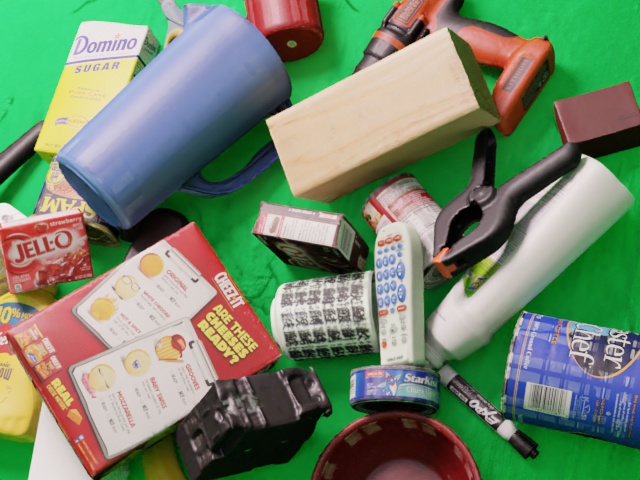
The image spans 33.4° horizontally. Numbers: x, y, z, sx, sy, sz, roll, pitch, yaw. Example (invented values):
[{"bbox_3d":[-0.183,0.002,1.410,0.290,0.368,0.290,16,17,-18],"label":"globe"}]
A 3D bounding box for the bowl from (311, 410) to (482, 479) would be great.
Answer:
[{"bbox_3d":[0.073,0.242,0.984,0.162,0.055,0.162,-5,68,13],"label":"bowl"}]

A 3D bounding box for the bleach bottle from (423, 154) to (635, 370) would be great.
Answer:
[{"bbox_3d":[0.184,0.028,1.027,0.068,0.102,0.251,43,94,-10],"label":"bleach bottle"}]

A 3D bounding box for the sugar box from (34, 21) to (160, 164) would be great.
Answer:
[{"bbox_3d":[-0.258,-0.169,1.242,0.093,0.048,0.176,8,72,18],"label":"sugar box"}]

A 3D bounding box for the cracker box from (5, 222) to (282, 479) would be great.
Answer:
[{"bbox_3d":[-0.172,0.109,1.047,0.213,0.072,0.164,-32,81,-17],"label":"cracker box"}]

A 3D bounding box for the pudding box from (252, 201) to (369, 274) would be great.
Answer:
[{"bbox_3d":[-0.007,0.001,1.070,0.090,0.113,0.039,9,73,19],"label":"pudding box"}]

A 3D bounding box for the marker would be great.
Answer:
[{"bbox_3d":[0.159,0.164,1.012,0.020,0.020,0.121,-46,65,-6],"label":"marker"}]

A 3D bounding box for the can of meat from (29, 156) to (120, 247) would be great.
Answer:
[{"bbox_3d":[-0.262,-0.045,1.188,0.102,0.057,0.084,8,68,17],"label":"can of meat"}]

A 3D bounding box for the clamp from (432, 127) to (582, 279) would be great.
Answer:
[{"bbox_3d":[0.168,-0.037,1.001,0.120,0.039,0.171,3,57,49],"label":"clamp"}]

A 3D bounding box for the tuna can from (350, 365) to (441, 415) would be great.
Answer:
[{"bbox_3d":[0.071,0.143,1.007,0.086,0.086,0.034,-2,70,14],"label":"tuna can"}]

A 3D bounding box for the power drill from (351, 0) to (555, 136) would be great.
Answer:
[{"bbox_3d":[0.139,-0.186,1.136,0.188,0.057,0.184,33,85,23],"label":"power drill"}]

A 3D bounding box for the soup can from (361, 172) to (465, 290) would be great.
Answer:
[{"bbox_3d":[0.098,-0.009,1.070,0.068,0.068,0.102,-37,65,-2],"label":"soup can"}]

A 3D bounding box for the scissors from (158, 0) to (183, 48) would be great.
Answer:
[{"bbox_3d":[-0.160,-0.278,1.276,0.096,0.016,0.202,-17,66,5],"label":"scissors"}]

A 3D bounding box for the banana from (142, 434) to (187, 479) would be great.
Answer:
[{"bbox_3d":[-0.119,0.253,1.041,0.069,0.037,0.198,-41,65,-2],"label":"banana"}]

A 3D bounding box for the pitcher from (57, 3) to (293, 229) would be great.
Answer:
[{"bbox_3d":[-0.148,-0.119,1.128,0.149,0.145,0.242,34,70,33],"label":"pitcher"}]

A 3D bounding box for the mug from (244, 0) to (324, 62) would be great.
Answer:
[{"bbox_3d":[-0.049,-0.249,1.202,0.117,0.093,0.081,-26,66,38],"label":"mug"}]

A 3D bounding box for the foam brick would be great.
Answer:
[{"bbox_3d":[0.280,-0.117,1.074,0.078,0.051,0.053,-14,67,8],"label":"foam brick"}]

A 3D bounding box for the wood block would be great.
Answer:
[{"bbox_3d":[0.064,-0.121,1.076,0.206,0.090,0.090,-25,79,21],"label":"wood block"}]

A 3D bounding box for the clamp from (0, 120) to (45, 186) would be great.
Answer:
[{"bbox_3d":[-0.394,-0.059,1.220,0.165,0.036,0.210,-9,51,10],"label":"clamp"}]

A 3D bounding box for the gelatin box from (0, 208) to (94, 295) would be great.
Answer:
[{"bbox_3d":[-0.288,0.011,1.118,0.089,0.030,0.073,-12,106,-18],"label":"gelatin box"}]

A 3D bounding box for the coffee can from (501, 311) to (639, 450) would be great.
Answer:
[{"bbox_3d":[0.243,0.127,0.958,0.140,0.102,0.103,10,72,19],"label":"coffee can"}]

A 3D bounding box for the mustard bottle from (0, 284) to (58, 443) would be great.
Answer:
[{"bbox_3d":[-0.321,0.114,1.139,0.096,0.058,0.191,6,70,20],"label":"mustard bottle"}]
